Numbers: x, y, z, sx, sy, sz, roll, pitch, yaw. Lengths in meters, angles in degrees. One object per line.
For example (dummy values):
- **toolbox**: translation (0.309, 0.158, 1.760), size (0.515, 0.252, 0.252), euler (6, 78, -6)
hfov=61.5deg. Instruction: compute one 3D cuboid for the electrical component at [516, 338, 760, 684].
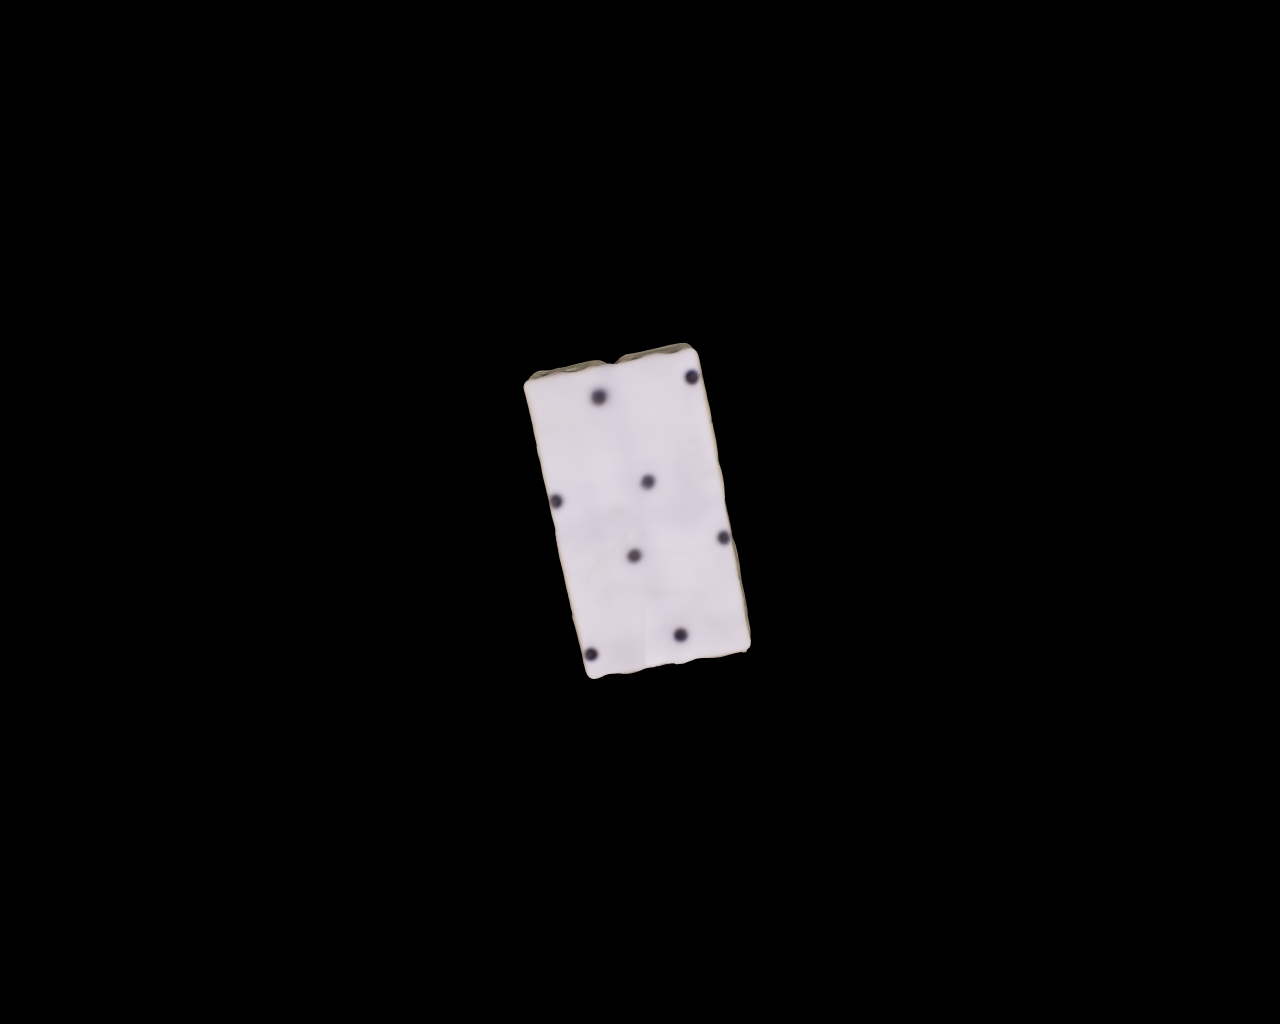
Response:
- **electrical component**: translation (0.001, -0.003, 0.650), size (0.105, 0.186, 0.060), euler (-11, 11, 2)
